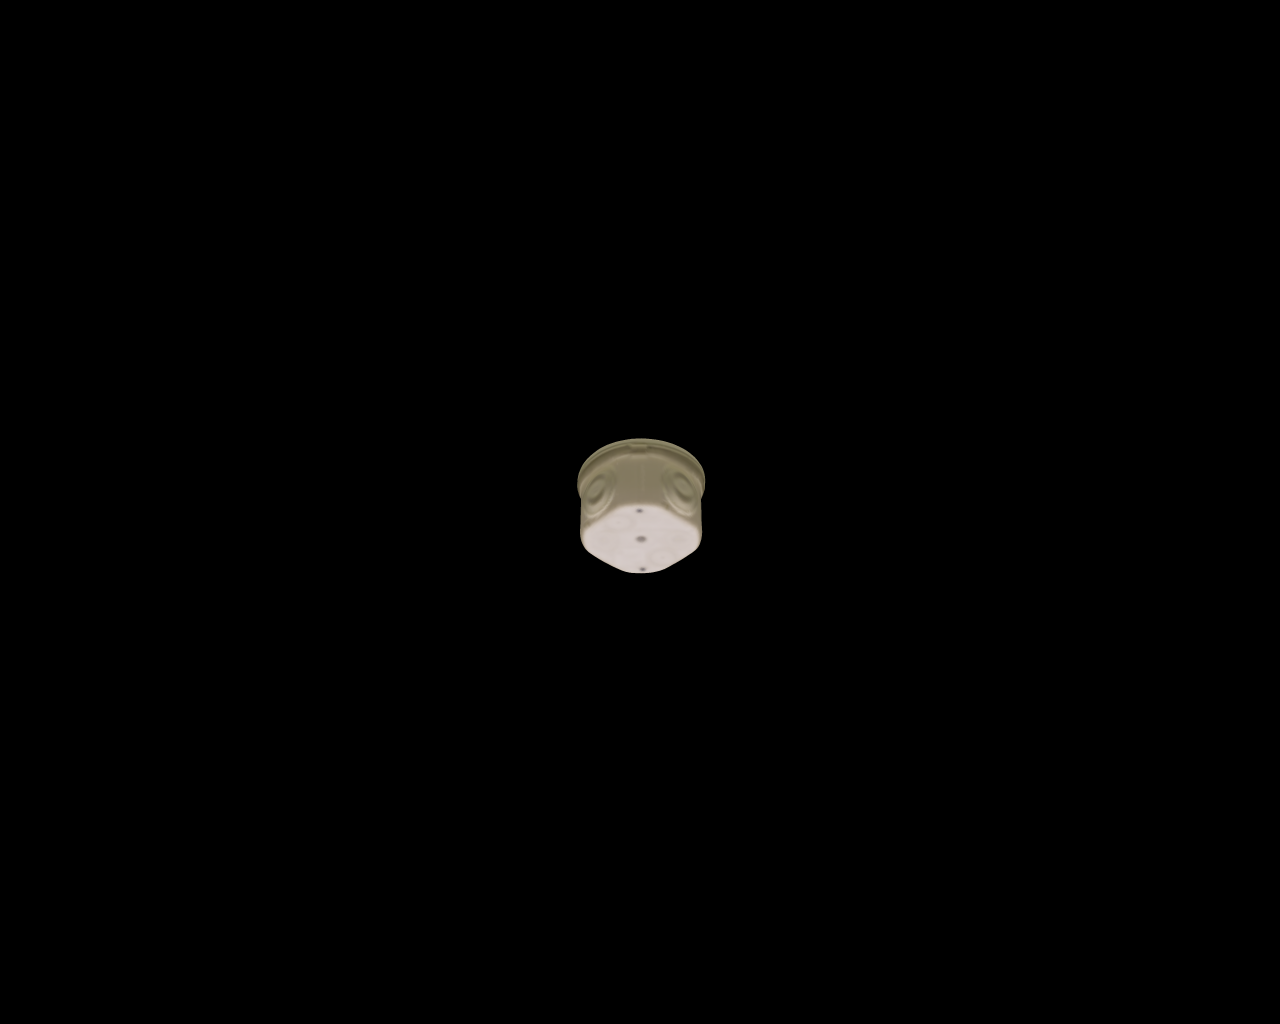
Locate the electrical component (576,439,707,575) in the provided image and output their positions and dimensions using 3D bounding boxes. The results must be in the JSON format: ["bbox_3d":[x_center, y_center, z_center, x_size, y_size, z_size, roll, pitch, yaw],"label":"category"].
[{"bbox_3d":[0.001,-0.003,0.650,0.080,0.051,0.080,0,-37,0],"label":"electrical component"}]
